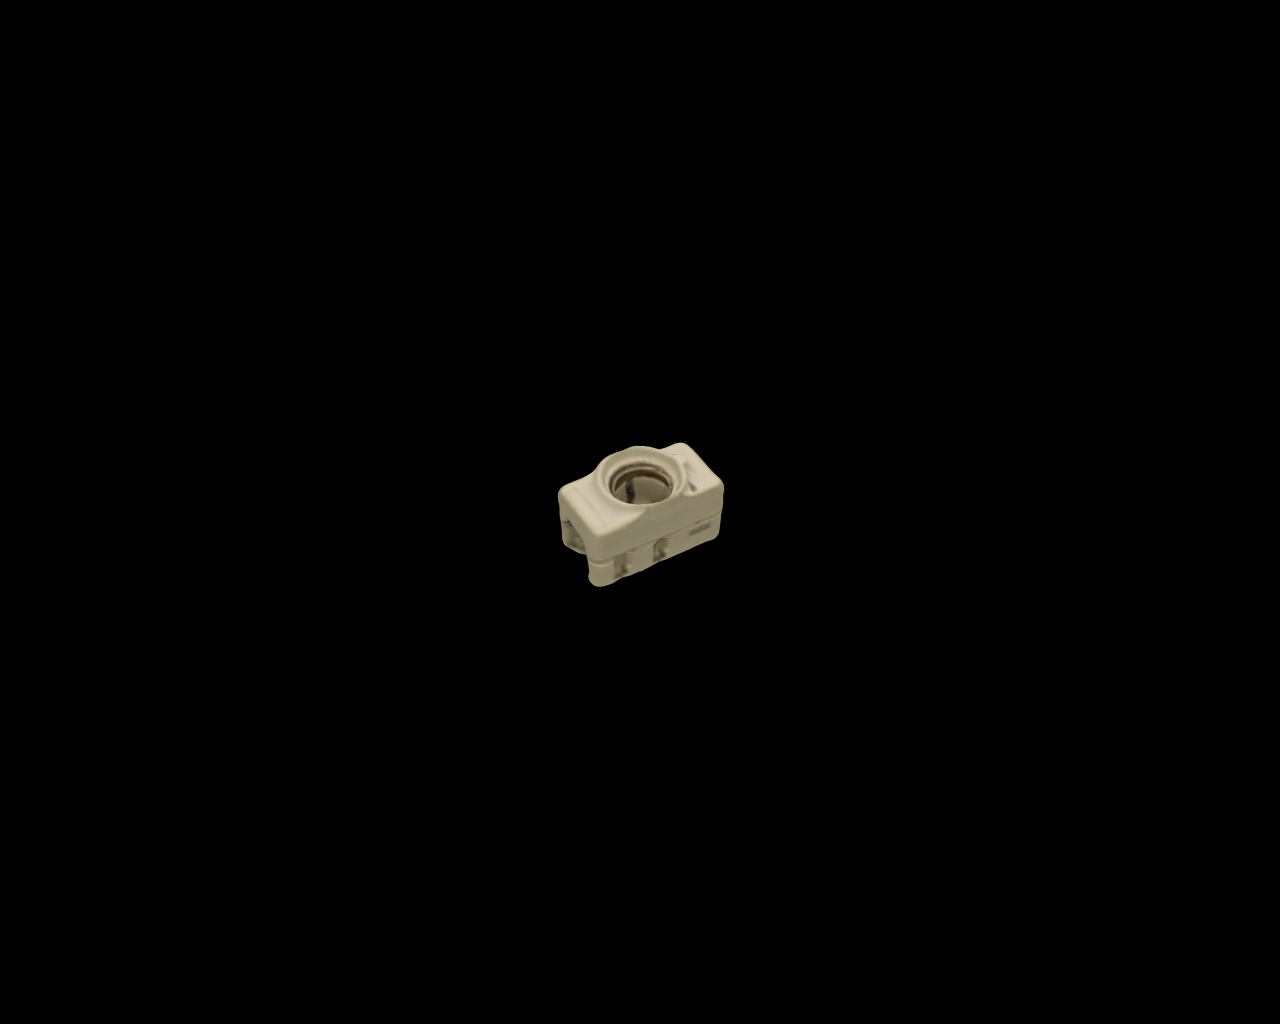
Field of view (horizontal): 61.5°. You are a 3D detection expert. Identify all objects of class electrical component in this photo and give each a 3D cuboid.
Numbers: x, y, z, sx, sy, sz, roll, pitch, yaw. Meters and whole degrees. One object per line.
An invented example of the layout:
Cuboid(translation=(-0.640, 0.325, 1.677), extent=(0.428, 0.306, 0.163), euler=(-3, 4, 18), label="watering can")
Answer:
Cuboid(translation=(0.001, -0.003, 0.650), extent=(0.090, 0.055, 0.050), euler=(-22, 49, -21), label="electrical component")
